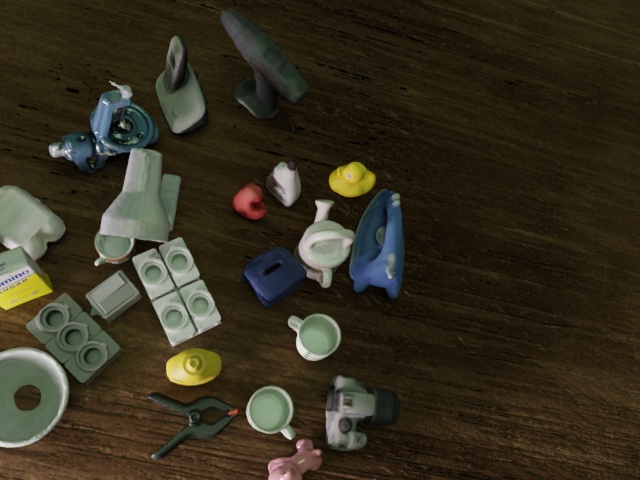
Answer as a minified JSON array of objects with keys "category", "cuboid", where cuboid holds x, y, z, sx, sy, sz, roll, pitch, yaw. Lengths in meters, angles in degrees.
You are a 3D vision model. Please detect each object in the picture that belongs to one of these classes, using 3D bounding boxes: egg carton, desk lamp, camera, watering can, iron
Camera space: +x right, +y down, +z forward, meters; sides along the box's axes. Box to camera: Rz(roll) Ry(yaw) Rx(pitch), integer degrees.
[{"category":"egg carton","cuboid":[-0.575,-0.034,1.105,0.150,0.069,0.107,36,69,0]},{"category":"desk lamp","cuboid":[-0.336,-0.073,1.093,0.118,0.213,0.203,8,72,-10]},{"category":"camera","cuboid":[0.086,0.342,1.124,0.137,0.100,0.143,9,72,-10]},{"category":"watering can","cuboid":[0.008,0.004,1.159,0.101,0.194,0.173,-22,79,-18]},{"category":"iron","cuboid":[0.142,-0.013,1.222,0.119,0.141,0.258,11,72,-9]}]

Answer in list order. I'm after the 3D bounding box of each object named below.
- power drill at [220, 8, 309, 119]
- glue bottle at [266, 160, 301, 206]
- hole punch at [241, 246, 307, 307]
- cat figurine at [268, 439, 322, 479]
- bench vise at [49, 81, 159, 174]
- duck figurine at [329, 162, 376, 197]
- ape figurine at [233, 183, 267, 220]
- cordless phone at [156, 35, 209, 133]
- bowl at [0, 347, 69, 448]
[{"category":"power drill","cuboid":[-0.129,-0.359,1.229,0.229,0.208,0.076,41,70,2]},{"category":"glue bottle","cuboid":[-0.070,-0.129,1.192,0.078,0.173,0.037,40,70,2]},{"category":"hole punch","cuboid":[-0.095,0.071,1.170,0.109,0.091,0.101,-35,83,-20]},{"category":"cat figurine","cuboid":[-0.048,0.428,1.059,0.128,0.117,0.067,-33,83,-19]},{"category":"bench vise","cuboid":[-0.414,-0.210,1.114,0.121,0.219,0.208,45,70,3]},{"category":"duck figurine","cuboid":[0.078,-0.144,1.277,0.105,0.086,0.077,1,73,-12]},{"category":"ape figurine","cuboid":[-0.144,-0.087,1.206,0.076,0.092,0.078,5,73,-11]},{"category":"cordless phone","cuboid":[-0.287,-0.322,1.195,0.094,0.185,0.147,-22,79,-18]},{"category":"bowl","cuboid":[-0.528,0.279,1.018,0.167,0.074,0.167,4,73,-12]}]
